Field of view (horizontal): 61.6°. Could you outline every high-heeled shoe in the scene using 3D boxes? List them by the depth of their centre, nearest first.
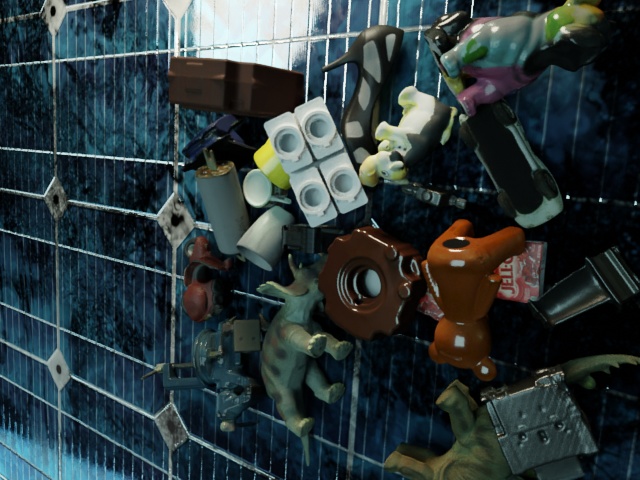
[{"bbox_3d":[0.098,-0.212,0.872,0.145,0.086,0.248,-19,103,5],"label":"high-heeled shoe"}]

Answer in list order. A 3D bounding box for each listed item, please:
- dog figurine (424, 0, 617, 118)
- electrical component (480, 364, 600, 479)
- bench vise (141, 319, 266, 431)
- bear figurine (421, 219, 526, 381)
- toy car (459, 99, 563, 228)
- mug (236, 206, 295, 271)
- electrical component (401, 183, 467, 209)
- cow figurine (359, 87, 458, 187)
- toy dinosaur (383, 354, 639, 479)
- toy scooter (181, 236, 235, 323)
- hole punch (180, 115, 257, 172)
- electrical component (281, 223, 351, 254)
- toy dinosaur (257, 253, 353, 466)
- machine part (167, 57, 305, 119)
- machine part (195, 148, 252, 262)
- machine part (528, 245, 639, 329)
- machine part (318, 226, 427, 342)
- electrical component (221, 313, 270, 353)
[{"bbox_3d":[0.265,-0.265,0.707,0.219,0.108,0.192,-24,40,15],"label":"dog figurine"},{"bbox_3d":[0.287,0.243,0.696,0.115,0.058,0.134,-26,83,18],"label":"electrical component"},{"bbox_3d":[-0.231,0.279,1.100,0.241,0.129,0.223,-9,82,19],"label":"bench vise"},{"bbox_3d":[0.215,0.085,0.760,0.120,0.132,0.195,9,120,48],"label":"bear figurine"},{"bbox_3d":[0.266,-0.113,0.756,0.073,0.056,0.202,-35,74,38],"label":"toy car"},{"bbox_3d":[-0.091,-0.003,1.001,0.081,0.109,0.107,31,74,11],"label":"mug"},{"bbox_3d":[0.175,-0.067,0.818,0.094,0.063,0.021,25,109,30],"label":"electrical component"},{"bbox_3d":[0.133,-0.141,0.806,0.098,0.068,0.167,29,83,22],"label":"cow figurine"},{"bbox_3d":[0.251,0.299,0.789,0.199,0.105,0.471,41,113,17],"label":"toy dinosaur"},{"bbox_3d":[-0.229,0.084,1.116,0.135,0.075,0.183,1,92,38],"label":"toy scooter"},{"bbox_3d":[-0.200,-0.190,1.045,0.142,0.115,0.092,-26,73,34],"label":"hole punch"},{"bbox_3d":[-0.002,-0.003,0.947,0.119,0.075,0.047,8,100,31],"label":"electrical component"},{"bbox_3d":[-0.050,0.214,0.986,0.192,0.131,0.404,34,119,41],"label":"toy dinosaur"},{"bbox_3d":[-0.145,-0.262,0.939,0.201,0.201,0.087,15,107,33],"label":"machine part"},{"bbox_3d":[-0.179,-0.060,1.024,0.079,0.079,0.242,11,127,34],"label":"machine part"},{"bbox_3d":[0.348,0.071,0.714,0.139,0.039,0.084,-30,81,14],"label":"machine part"},{"bbox_3d":[0.077,0.068,0.833,0.180,0.056,0.179,3,96,38],"label":"machine part"},{"bbox_3d":[-0.141,0.183,1.054,0.045,0.102,0.078,128,134,-69],"label":"electrical component"}]
